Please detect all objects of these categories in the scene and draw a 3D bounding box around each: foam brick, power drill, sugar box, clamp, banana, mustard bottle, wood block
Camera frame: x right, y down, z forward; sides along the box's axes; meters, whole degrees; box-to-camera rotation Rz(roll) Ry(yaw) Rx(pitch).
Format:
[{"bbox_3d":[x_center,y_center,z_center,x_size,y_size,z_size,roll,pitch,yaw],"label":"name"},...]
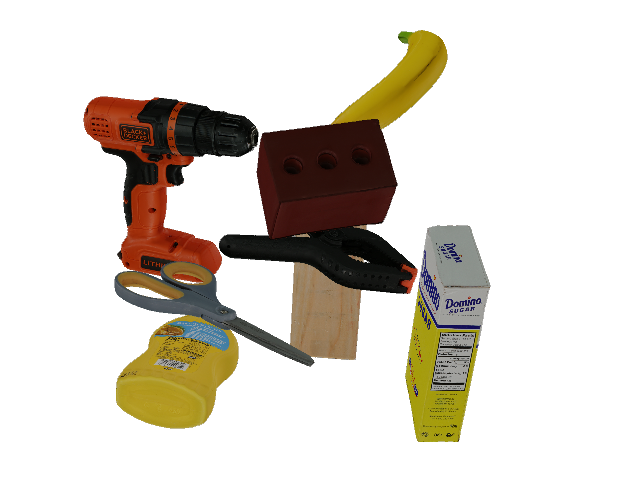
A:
[{"bbox_3d":[0.002,-0.039,0.680,0.078,0.053,0.051,-9,-24,-11],"label":"foam brick"},{"bbox_3d":[-0.144,-0.053,1.079,0.185,0.188,0.057,10,30,21],"label":"power drill"},{"bbox_3d":[0.108,0.083,0.940,0.048,0.176,0.093,-1,34,-4],"label":"sugar box"},{"bbox_3d":[0.002,0.009,1.171,0.210,0.036,0.164,27,36,16],"label":"clamp"},{"bbox_3d":[0.069,-0.140,0.957,0.070,0.037,0.197,-17,26,41],"label":"banana"},{"bbox_3d":[-0.139,0.125,1.129,0.096,0.058,0.191,9,24,9],"label":"mustard bottle"},{"bbox_3d":[0.010,0.041,1.388,0.090,0.206,0.091,4,23,0],"label":"wood block"}]

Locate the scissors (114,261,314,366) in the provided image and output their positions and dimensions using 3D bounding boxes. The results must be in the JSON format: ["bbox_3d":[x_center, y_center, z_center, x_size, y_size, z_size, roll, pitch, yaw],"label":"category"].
[{"bbox_3d":[-0.078,0.056,0.899,0.202,0.016,0.096,16,24,20],"label":"scissors"}]
